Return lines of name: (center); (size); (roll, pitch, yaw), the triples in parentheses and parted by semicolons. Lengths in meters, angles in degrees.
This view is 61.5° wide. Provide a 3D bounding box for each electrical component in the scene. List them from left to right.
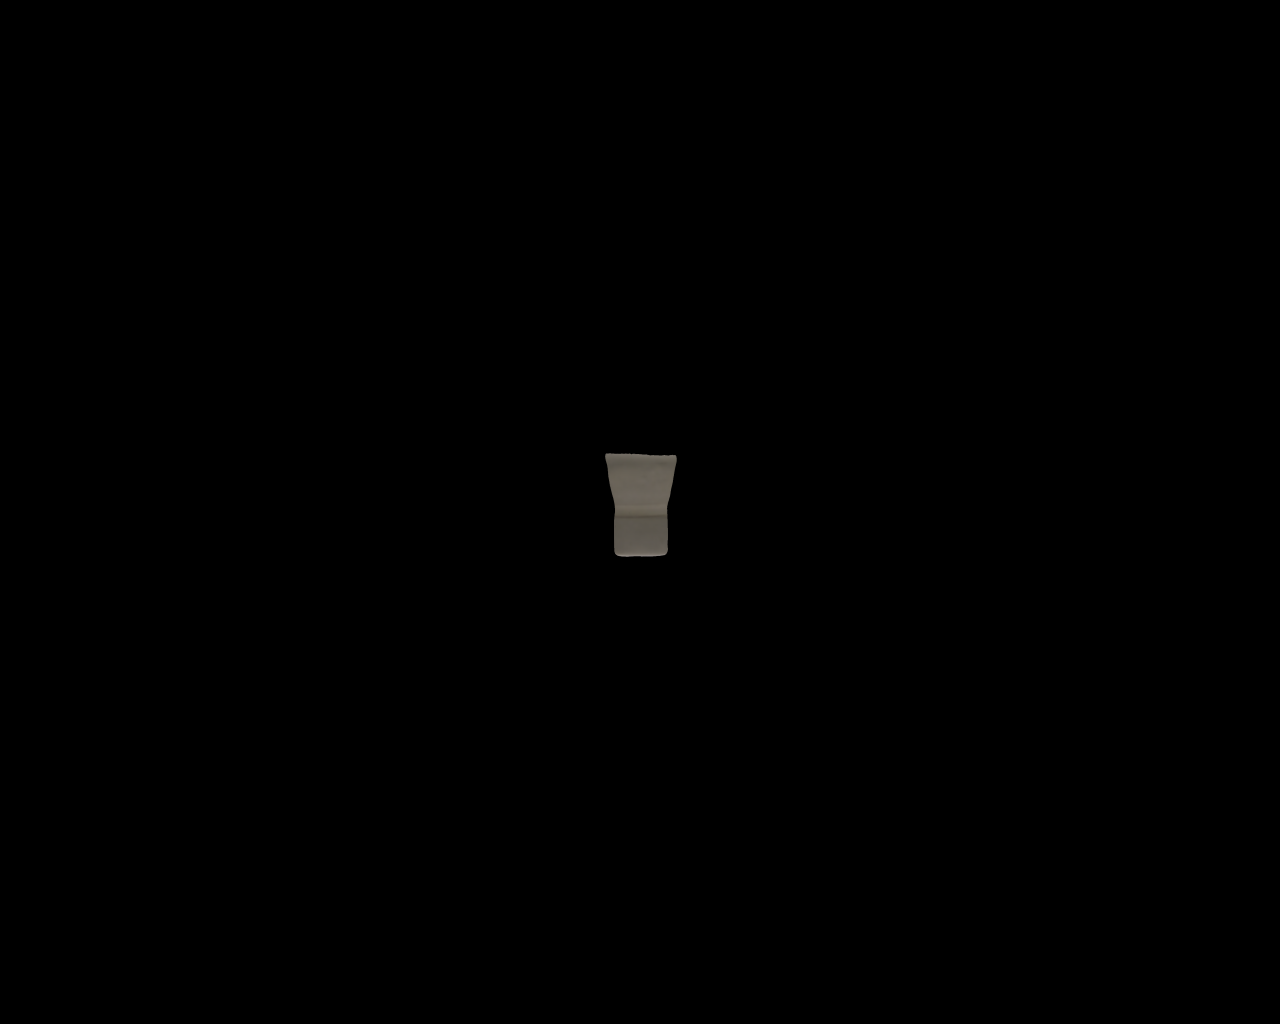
electrical component: (0.001, -0.003, 0.650); (0.044, 0.065, 0.044); (0, 0, 0)
